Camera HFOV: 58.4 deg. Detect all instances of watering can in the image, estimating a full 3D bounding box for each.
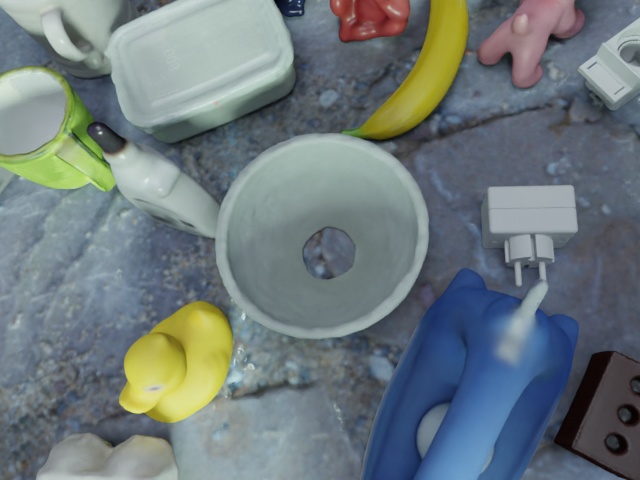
[{"bbox_3d":[-0.253,-0.247,0.517,0.101,0.194,0.172,-42,72,-5],"label":"watering can"}]

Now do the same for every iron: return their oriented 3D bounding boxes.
[{"bbox_3d":[0.087,0.141,0.381,0.118,0.141,0.258,25,79,15],"label":"iron"}]

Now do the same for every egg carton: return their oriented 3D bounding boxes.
[{"bbox_3d":[-0.162,0.224,0.430,0.107,0.069,0.150,-1,74,8],"label":"egg carton"}]

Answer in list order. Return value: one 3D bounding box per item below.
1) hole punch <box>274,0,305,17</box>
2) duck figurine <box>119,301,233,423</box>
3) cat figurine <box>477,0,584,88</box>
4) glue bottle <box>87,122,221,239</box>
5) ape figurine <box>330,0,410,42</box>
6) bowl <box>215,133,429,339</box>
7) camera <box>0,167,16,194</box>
[{"bbox_3d":[-0.037,-0.293,0.554,0.101,0.091,0.108,-44,73,-6],"label":"hole punch"},{"bbox_3d":[-0.118,0.094,0.454,0.077,0.086,0.105,29,80,15],"label":"duck figurine"},{"bbox_3d":[0.195,-0.214,0.483,0.067,0.118,0.128,35,81,16],"label":"cat figurine"},{"bbox_3d":[-0.132,-0.048,0.452,0.078,0.173,0.037,19,77,13],"label":"glue bottle"},{"bbox_3d":[0.049,-0.228,0.522,0.077,0.092,0.076,39,83,17],"label":"ape figurine"},{"bbox_3d":[0.004,0.002,0.469,0.167,0.075,0.167,-2,73,8],"label":"bowl"},{"bbox_3d":[-0.386,-0.066,0.532,0.136,0.101,0.143,30,80,15],"label":"camera"}]
